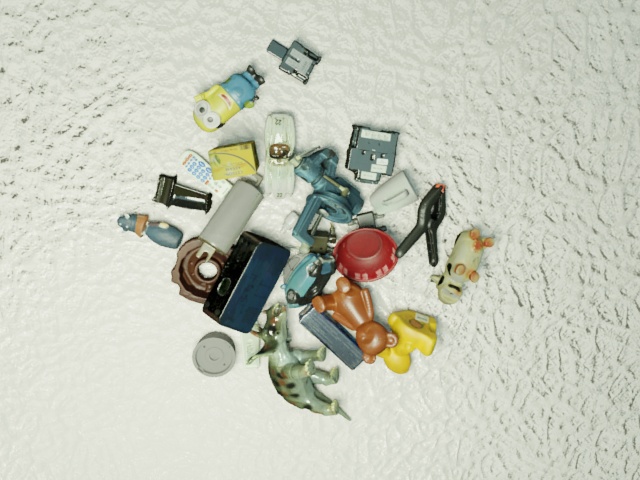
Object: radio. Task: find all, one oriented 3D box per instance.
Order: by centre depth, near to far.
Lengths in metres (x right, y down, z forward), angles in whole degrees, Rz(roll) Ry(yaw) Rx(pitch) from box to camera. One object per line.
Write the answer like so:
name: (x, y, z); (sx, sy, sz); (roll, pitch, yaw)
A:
radio: (-0.175, 0.100, 1.277); (0.131, 0.073, 0.229); (28, 88, -54)

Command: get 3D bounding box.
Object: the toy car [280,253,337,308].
toy car: (-0.039, 0.085, 1.311); (0.103, 0.109, 0.161); (45, 120, 27)

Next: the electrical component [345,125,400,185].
electrical component: (0.121, -0.202, 1.285); (0.115, 0.058, 0.134); (10, 103, -5)

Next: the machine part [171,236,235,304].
machine part: (-0.276, 0.073, 1.323); (0.179, 0.056, 0.179); (-1, 105, -5)

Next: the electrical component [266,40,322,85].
electrical component: (-0.063, -0.415, 1.226); (0.119, 0.048, 0.075); (33, 98, -13)

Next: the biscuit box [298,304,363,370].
biscuit box: (0.034, 0.246, 1.385); (0.063, 0.059, 0.202); (-44, 102, 5)

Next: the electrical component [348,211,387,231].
electrical component: (0.117, -0.037, 1.342); (0.094, 0.021, 0.063); (-13, 105, -1)

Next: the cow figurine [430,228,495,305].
cow figurine: (0.347, 0.069, 1.346); (0.085, 0.127, 0.195); (24, 86, -10)

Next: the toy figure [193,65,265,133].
toy figure: (-0.207, -0.315, 1.223); (0.180, 0.089, 0.082); (-41, 75, -4)

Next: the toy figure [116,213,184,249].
toy figure: (-0.409, -0.024, 1.290); (0.154, 0.058, 0.064); (22, 96, -4)

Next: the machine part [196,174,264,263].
machine part: (-0.207, -0.053, 1.259); (0.079, 0.079, 0.243); (35, 75, -11)

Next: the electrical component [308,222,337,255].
electrical component: (-0.004, -0.004, 1.333); (0.102, 0.045, 0.078); (0, 132, -1)

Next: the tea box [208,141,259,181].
tea box: (-0.191, -0.181, 1.209); (0.098, 0.170, 0.068); (-9, 103, 0)

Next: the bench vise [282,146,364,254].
bench vise: (-0.007, -0.086, 1.247); (0.223, 0.129, 0.240); (40, 66, -36)

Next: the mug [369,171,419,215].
mug: (0.175, -0.102, 1.292); (0.107, 0.110, 0.080); (-30, 108, 17)

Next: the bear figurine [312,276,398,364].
bear figurine: (0.090, 0.199, 1.308); (0.120, 0.132, 0.196); (-38, 64, 21)

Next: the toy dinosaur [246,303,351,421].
toy dinosaur: (-0.061, 0.353, 1.373); (0.192, 0.131, 0.404); (-3, 126, 26)

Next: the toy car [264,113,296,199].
toy car: (-0.095, -0.197, 1.270); (0.074, 0.056, 0.201); (0, 103, -4)

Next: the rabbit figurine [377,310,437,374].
rabbit figurine: (0.208, 0.274, 1.381); (0.162, 0.122, 0.173); (12, 121, -4)

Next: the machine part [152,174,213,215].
machine part: (-0.326, -0.106, 1.286); (0.139, 0.039, 0.084); (18, 96, -7)
